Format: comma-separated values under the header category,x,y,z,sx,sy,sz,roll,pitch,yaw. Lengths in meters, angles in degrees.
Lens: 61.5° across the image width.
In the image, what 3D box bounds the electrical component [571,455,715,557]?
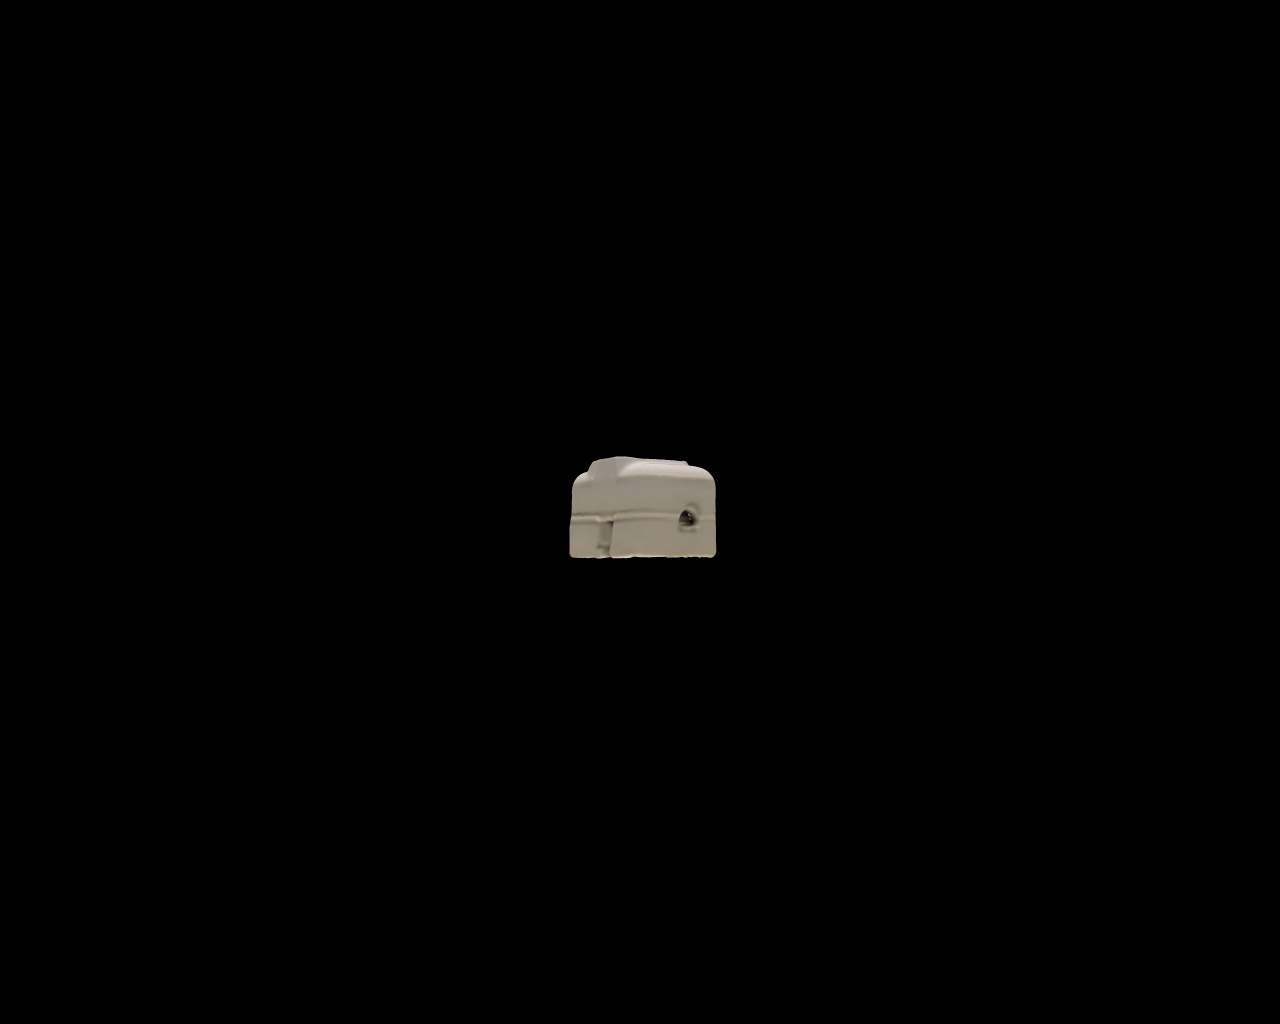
category,x,y,z,sx,sy,sz,roll,pitch,yaw
electrical component,0.001,-0.003,0.650,0.054,0.059,0.095,2,-3,-36
